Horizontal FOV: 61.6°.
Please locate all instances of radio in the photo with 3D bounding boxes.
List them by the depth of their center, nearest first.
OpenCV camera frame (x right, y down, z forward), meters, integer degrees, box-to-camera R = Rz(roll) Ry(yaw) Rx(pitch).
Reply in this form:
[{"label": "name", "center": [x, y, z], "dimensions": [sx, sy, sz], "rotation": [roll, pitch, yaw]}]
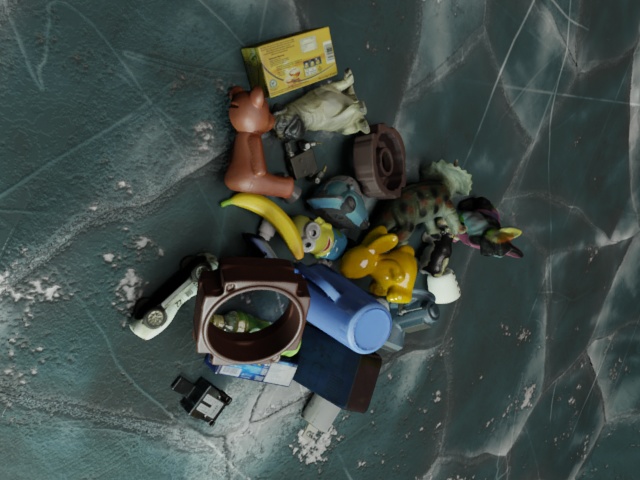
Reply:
[{"label": "radio", "center": [0.023, 0.276, 1.187], "dimensions": [0.073, 0.230, 0.131], "rotation": [25, 83, -40]}]

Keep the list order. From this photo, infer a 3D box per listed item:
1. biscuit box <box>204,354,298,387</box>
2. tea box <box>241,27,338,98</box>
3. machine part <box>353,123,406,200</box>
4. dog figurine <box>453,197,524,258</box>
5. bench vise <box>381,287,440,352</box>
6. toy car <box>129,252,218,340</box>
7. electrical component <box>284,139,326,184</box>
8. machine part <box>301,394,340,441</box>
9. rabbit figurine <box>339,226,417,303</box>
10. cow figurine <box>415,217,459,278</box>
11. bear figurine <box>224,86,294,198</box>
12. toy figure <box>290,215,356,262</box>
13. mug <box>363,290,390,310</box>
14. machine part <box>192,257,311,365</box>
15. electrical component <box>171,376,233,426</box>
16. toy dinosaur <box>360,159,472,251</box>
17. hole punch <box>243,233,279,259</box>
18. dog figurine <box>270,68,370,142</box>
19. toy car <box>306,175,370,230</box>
[{"label": "biscuit box", "center": [-0.146, 0.265, 1.159], "dimensions": [0.202, 0.063, 0.059], "rotation": [24, 89, -39]}, {"label": "tea box", "center": [-0.057, -0.345, 1.044], "dimensions": [0.170, 0.068, 0.098], "rotation": [-26, 117, -28]}, {"label": "machine part", "center": [0.136, -0.174, 1.211], "dimensions": [0.179, 0.056, 0.179], "rotation": [9, 80, -55]}, {"label": "dog figurine", "center": [0.462, -0.028, 1.441], "dimensions": [0.191, 0.219, 0.108], "rotation": [-29, 122, -27]}, {"label": "bench vise", "center": [0.201, 0.151, 1.343], "dimensions": [0.129, 0.223, 0.240], "rotation": [20, 58, -24]}, {"label": "toy car", "center": [-0.271, 0.099, 1.006], "dimensions": [0.202, 0.074, 0.056], "rotation": [-45, 122, -18]}, {"label": "electrical component", "center": [-0.030, -0.165, 1.133], "dimensions": [0.078, 0.045, 0.102], "rotation": [-25, 117, -31]}, {"label": "machine part", "center": [0.028, 0.377, 1.316], "dimensions": [0.079, 0.079, 0.243], "rotation": [43, 77, -37]}, {"label": "rabbit figurine", "center": [0.129, 0.054, 1.196], "dimensions": [0.173, 0.122, 0.162], "rotation": [12, 105, -21]}, {"label": "cow figurine", "center": [0.316, 0.017, 1.419], "dimensions": [0.068, 0.098, 0.167], "rotation": [32, 83, -33]}, {"label": "bear figurine", "center": [-0.118, -0.185, 1.017], "dimensions": [0.132, 0.120, 0.195], "rotation": [5, 95, -42]}, {"label": "toy figure", "center": [-0.004, 0.000, 1.180], "dimensions": [0.180, 0.089, 0.082], "rotation": [18, 77, -48]}, {"label": "mug", "center": [0.094, 0.169, 1.287], "dimensions": [0.109, 0.107, 0.080], "rotation": [-42, 124, -15]}, {"label": "machine part", "center": [-0.128, 0.135, 0.996], "dimensions": [0.201, 0.087, 0.200], "rotation": [4, 121, -19]}, {"label": "electrical component", "center": [-0.247, 0.324, 1.108], "dimensions": [0.075, 0.048, 0.119], "rotation": [-51, 129, -16]}, {"label": "toy dinosaur", "center": [0.231, -0.079, 1.320], "dimensions": [0.405, 0.131, 0.192], "rotation": [-21, 103, -27]}, {"label": "hole punch", "center": [-0.129, 0.058, 1.071], "dimensions": [0.092, 0.142, 0.115], "rotation": [-45, 112, -20]}, {"label": "dog figurine", "center": [-0.006, -0.252, 1.114], "dimensions": [0.191, 0.121, 0.172], "rotation": [-21, 159, 4]}, {"label": "toy car", "center": [0.052, -0.088, 1.185], "dimensions": [0.161, 0.109, 0.103], "rotation": [33, 65, -48]}]
